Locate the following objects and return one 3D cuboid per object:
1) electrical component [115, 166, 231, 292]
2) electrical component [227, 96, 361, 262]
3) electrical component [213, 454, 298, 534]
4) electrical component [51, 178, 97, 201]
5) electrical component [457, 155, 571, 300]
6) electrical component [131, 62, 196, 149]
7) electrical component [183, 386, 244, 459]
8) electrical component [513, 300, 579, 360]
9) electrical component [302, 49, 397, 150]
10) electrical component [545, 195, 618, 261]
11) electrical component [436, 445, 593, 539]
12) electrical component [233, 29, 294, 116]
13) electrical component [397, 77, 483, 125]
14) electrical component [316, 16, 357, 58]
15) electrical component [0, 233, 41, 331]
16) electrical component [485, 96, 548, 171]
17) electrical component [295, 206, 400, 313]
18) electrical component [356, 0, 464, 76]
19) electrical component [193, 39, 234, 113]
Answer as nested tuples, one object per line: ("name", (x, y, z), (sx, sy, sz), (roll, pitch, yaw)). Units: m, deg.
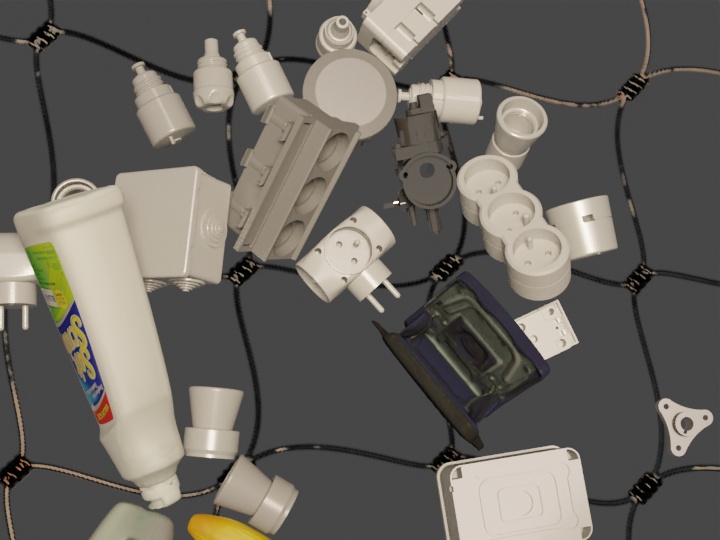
("electrical component", (-0.154, -0.032, 0.868), (0.100, 0.048, 0.099), (-2, 78, 32))
("electrical component", (-0.060, -0.075, 0.876), (0.063, 0.079, 0.121), (38, 111, 26))
("electrical component", (-0.083, 0.181, 0.864), (0.055, 0.045, 0.045), (31, 78, -3))
("electrical component", (-0.230, -0.050, 0.881), (0.040, 0.046, 0.040), (1, 80, -8))
("electrical component", (0.131, -0.028, 0.916), (0.052, 0.073, 0.138), (-25, 54, -5))
("electrical component", (-0.170, -0.139, 0.907), (0.040, 0.040, 0.078), (-27, 86, -12))
("electrical component", (-0.119, 0.123, 0.868), (0.045, 0.045, 0.055), (6, 80, -7))
("electrical component", (0.145, 0.058, 0.909), (0.081, 0.064, 0.042), (-25, 86, -12))
("electrical component", (-0.011, -0.145, 0.926), (0.080, 0.051, 0.080), (1, 80, -8))
("electrical component", (0.194, -0.035, 0.937), (0.055, 0.055, 0.047), (-13, 86, -10))
("electrical component", (0.125, 0.191, 0.886), (0.113, 0.057, 0.078), (-7, 82, -9))
("electrical component", (-0.088, -0.170, 0.925), (0.040, 0.040, 0.078), (-25, 85, -12))
("electrical component", (0.071, -0.150, 0.945), (0.078, 0.040, 0.040), (4, 80, -8))
("electrical component", (-0.019, -0.202, 0.930), (0.035, 0.061, 0.035), (1, 80, -8))
("electrical component", (-0.279, 0.009, 0.864), (0.077, 0.044, 0.079), (-1, 81, -9))
("electrical component", (0.133, -0.114, 0.934), (0.044, 0.065, 0.044), (4, 62, -7))
("electrical component", (0.000, 0.000, 0.907), (0.077, 0.044, 0.079), (-42, 89, -13))
("electrical component", (0.043, -0.227, 0.948), (0.056, 0.050, 0.089), (43, 77, 1))
("electrical component", (-0.126, -0.168, 0.922), (0.035, 0.035, 0.061), (-2, 79, -9))
